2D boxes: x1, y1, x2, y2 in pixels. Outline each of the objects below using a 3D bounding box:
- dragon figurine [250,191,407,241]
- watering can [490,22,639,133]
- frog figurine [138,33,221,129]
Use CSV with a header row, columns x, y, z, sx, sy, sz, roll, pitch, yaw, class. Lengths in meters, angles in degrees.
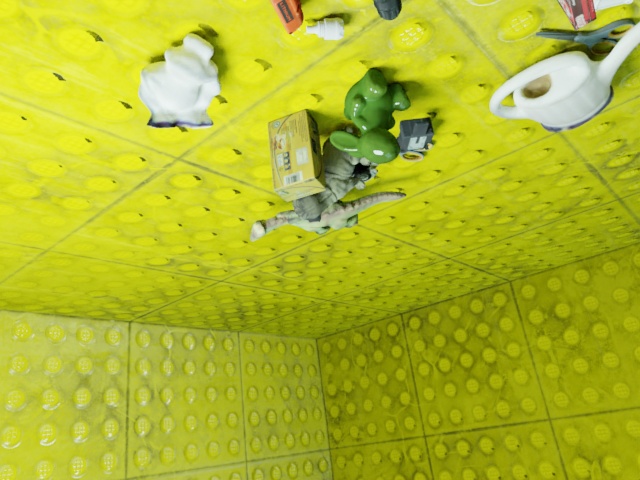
x,y,z,sx,sy,sz,roll,pitch,yaw,class
0.004,-0.067,1.325,0.408,0.122,0.244,-15,-177,22,dragon figurine
0.516,-0.314,1.015,0.344,0.105,0.223,-20,156,40,watering can
-0.240,-0.281,0.893,0.137,0.125,0.156,6,118,-12,frog figurine
